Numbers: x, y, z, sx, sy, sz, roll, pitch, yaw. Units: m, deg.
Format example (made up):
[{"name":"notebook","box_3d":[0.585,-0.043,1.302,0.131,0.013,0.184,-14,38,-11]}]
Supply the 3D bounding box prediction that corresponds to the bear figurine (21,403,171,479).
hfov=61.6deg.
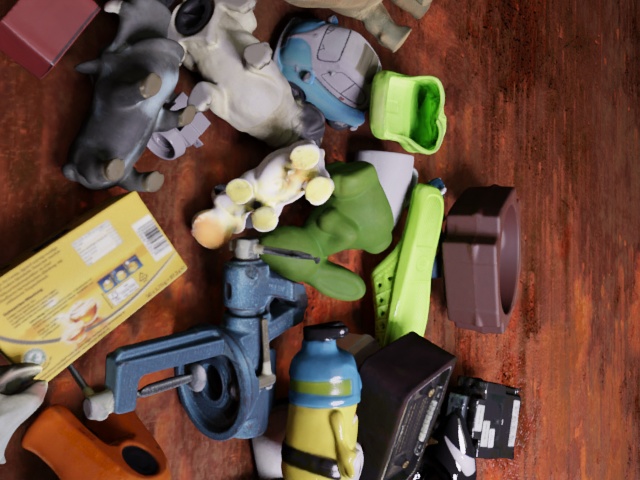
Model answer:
[{"name":"bear figurine","box_3d":[-0.224,0.254,0.477,0.196,0.132,0.120,-53,162,5]}]

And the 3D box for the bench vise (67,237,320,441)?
[{"name":"bench vise","box_3d":[-0.114,0.109,0.537,0.240,0.129,0.223,-7,113,-47]}]

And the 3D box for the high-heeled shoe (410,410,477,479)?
[{"name":"high-heeled shoe","box_3d":[0.135,0.359,0.753,0.145,0.086,0.248,-9,110,-29]}]

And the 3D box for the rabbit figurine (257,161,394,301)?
[{"name":"rabbit figurine","box_3d":[-0.001,-0.002,0.674,0.170,0.121,0.158,-32,116,-17]}]

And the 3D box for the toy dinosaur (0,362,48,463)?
[{"name":"toy dinosaur","box_3d":[-0.306,0.287,0.379,0.131,0.192,0.404,10,98,-62]}]

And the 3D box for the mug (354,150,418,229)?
[{"name":"mug","box_3d":[0.092,-0.069,0.760,0.109,0.081,0.107,3,98,-44]}]

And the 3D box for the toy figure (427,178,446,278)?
[{"name":"toy figure","box_3d":[0.168,-0.019,0.826,0.058,0.064,0.154,0,90,-30]}]

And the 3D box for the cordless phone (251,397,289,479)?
[{"name":"cordless phone","box_3d":[-0.065,0.269,0.614,0.184,0.089,0.146,-15,98,-35]}]

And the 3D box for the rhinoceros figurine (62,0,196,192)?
[{"name":"rhinoceros figurine","box_3d":[-0.182,-0.136,0.513,0.073,0.112,0.190,15,95,-62]}]

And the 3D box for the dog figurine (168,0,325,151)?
[{"name":"dog figurine","box_3d":[-0.079,-0.184,0.624,0.190,0.121,0.172,29,42,-65]}]

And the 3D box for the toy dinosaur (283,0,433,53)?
[{"name":"toy dinosaur","box_3d":[0.042,-0.323,0.648,0.198,0.105,0.471,34,36,-1]}]

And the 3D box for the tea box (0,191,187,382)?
[{"name":"tea box","box_3d":[-0.222,0.040,0.495,0.169,0.068,0.098,-40,112,-32]}]

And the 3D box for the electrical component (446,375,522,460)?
[{"name":"electrical component","box_3d":[0.248,0.271,0.826,0.134,0.058,0.115,22,74,-36]}]

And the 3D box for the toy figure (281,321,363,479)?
[{"name":"toy figure","box_3d":[0.001,0.180,0.575,0.082,0.089,0.180,10,75,-70]}]

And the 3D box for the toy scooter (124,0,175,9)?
[{"name":"toy scooter","box_3d":[-0.215,-0.299,0.501,0.183,0.075,0.135,14,50,-58]}]

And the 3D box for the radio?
[{"name":"radio","box_3d":[0.089,0.234,0.681,0.131,0.073,0.229,-20,132,-45]}]

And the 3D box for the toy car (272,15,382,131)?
[{"name":"toy car","box_3d":[0.023,-0.213,0.687,0.161,0.103,0.109,34,69,-32]}]

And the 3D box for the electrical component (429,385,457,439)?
[{"name":"electrical component","box_3d":[0.213,0.275,0.865,0.119,0.048,0.074,-11,97,-38]}]

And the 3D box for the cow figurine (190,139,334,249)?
[{"name":"cow figurine","box_3d":[-0.068,-0.055,0.606,0.167,0.098,0.068,-27,111,8]}]

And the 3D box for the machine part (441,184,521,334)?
[{"name":"machine part","box_3d":[0.257,0.027,0.843,0.201,0.087,0.200,-43,129,-53]}]
